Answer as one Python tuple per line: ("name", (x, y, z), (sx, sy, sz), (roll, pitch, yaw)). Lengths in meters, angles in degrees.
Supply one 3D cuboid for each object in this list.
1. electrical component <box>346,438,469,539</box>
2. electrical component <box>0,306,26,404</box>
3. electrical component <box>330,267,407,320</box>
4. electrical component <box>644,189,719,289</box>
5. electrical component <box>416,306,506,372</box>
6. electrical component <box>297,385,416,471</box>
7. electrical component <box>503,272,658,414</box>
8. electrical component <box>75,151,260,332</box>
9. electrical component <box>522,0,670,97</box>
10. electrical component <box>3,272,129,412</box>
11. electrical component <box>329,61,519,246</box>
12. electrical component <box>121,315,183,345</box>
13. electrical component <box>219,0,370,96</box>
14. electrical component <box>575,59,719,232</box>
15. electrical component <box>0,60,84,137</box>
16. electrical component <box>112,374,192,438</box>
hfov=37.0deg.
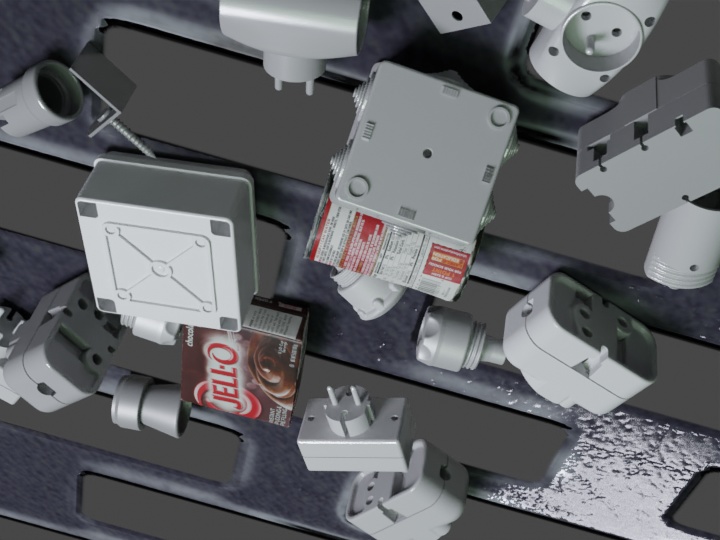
("electrical component", (0.042, 0.188, 0.891), (0.059, 0.053, 0.095), (38, 130, -21))
("electrical component", (-0.288, 0.054, 0.851), (0.083, 0.047, 0.076), (33, 132, -18))
("electrical component", (0.000, 0.000, 0.730), (0.062, 0.048, 0.048), (43, 129, -15))
("electrical component", (0.203, -0.020, 0.660), (0.043, 0.043, 0.081), (10, 134, 5))
("electrical component", (0.073, 0.051, 0.761), (0.062, 0.043, 0.043), (14, 135, -2))
("electrical component", (-0.006, 0.116, 0.839), (0.083, 0.047, 0.075), (-2, 132, 16))
("electrical component", (0.148, 0.053, 0.736), (0.095, 0.053, 0.059), (31, 132, -16))
("electrical component", (-0.128, -0.018, 0.735), (0.109, 0.056, 0.108), (8, 134, 7))
("electrical component", (0.112, -0.141, 0.566), (0.079, 0.044, 0.077), (25, 134, -10))
("electrical component", (-0.220, 0.055, 0.801), (0.059, 0.095, 0.053), (-24, 123, 32))
("electrical component", (0.037, -0.067, 0.622), (0.100, 0.048, 0.099), (19, 94, -4))
("electrical component", (-0.160, 0.028, 0.797), (0.062, 0.043, 0.043), (19, 134, -3))
("electrical component", (-0.036, -0.134, 0.610), (0.077, 0.044, 0.079), (10, 134, 5))
("electrical component", (0.172, -0.072, 0.609), (0.089, 0.055, 0.050), (-28, 121, 34))
("electrical component", (-0.206, -0.107, 0.683), (0.046, 0.040, 0.040), (-15, 128, 32))
("electrical component", (-0.169, 0.110, 0.876), (0.055, 0.045, 0.045), (10, 134, 5))
